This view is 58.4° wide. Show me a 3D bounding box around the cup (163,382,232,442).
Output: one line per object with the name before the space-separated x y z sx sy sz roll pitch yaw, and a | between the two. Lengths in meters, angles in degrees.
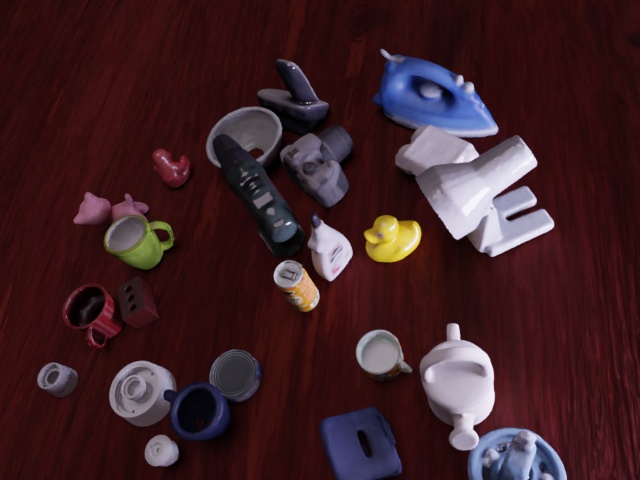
cup | -0.195 0.283 0.934 0.117 0.095 0.092 18 67 25

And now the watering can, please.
watering can | 0.196 0.200 0.805 0.101 0.194 0.172 -26 57 1

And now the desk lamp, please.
desk lamp | 0.268 -0.068 0.928 0.203 0.214 0.117 -25 57 1

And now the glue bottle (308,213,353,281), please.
glue bottle | 0.009 0.004 0.989 0.037 0.173 0.078 27 71 28

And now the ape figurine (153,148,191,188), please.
ape figurine | -0.327 -0.162 1.235 0.077 0.092 0.076 0 61 17

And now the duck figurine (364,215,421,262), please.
duck figurine | 0.126 -0.013 1.016 0.104 0.086 0.077 -21 57 4

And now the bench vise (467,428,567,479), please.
bench vise | 0.241 0.323 0.704 0.121 0.220 0.207 1 61 18

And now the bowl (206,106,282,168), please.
bowl | -0.150 -0.198 1.213 0.167 0.075 0.167 -7 59 13

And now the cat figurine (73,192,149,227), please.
cat figurine | -0.440 -0.061 1.195 0.127 0.118 0.067 -19 57 5

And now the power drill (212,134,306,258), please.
power drill | -0.104 -0.065 1.042 0.075 0.209 0.229 -36 57 -5

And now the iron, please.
iron | 0.225 -0.293 1.115 0.257 0.142 0.119 25 70 27

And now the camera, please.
camera | 0.007 -0.162 1.129 0.137 0.101 0.142 -41 58 -9

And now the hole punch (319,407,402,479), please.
hole punch | 0.060 0.305 0.847 0.101 0.091 0.108 -24 57 2

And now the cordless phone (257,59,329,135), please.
cordless phone | -0.072 -0.318 1.193 0.147 0.185 0.094 19 68 26

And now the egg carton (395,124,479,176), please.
egg carton | 0.222 -0.150 1.076 0.150 0.069 0.107 33 74 30
